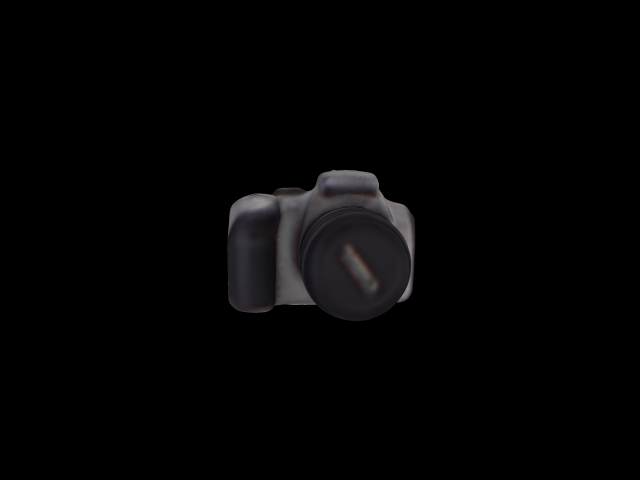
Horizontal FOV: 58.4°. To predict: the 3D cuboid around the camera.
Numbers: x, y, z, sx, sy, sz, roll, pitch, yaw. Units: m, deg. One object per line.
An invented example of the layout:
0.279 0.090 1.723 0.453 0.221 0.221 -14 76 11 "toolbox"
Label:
0.004 0.001 0.400 0.143 0.101 0.137 0 7 -3 "camera"
